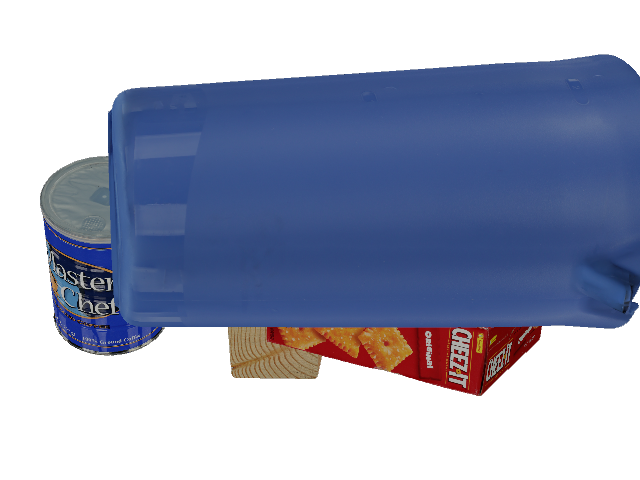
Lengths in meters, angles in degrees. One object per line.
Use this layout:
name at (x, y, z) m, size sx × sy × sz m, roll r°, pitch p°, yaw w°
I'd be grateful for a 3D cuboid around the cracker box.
cracker box at (0.081, 0.065, 0.991) m, size 0.214 × 0.072 × 0.163 m, roll 12°, pitch 20°, yaw 27°

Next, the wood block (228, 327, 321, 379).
wood block at (-0.037, 0.062, 1.151) m, size 0.091 × 0.090 × 0.206 m, roll 0°, pitch 21°, yaw 5°

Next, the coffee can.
coffee can at (-0.181, 0.014, 0.911) m, size 0.102 × 0.140 × 0.103 m, roll 4°, pitch 43°, yaw -3°

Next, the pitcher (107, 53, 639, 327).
pitcher at (0.023, -0.025, 0.510) m, size 0.242 × 0.145 × 0.149 m, roll -2°, pitch -7°, yaw -10°
